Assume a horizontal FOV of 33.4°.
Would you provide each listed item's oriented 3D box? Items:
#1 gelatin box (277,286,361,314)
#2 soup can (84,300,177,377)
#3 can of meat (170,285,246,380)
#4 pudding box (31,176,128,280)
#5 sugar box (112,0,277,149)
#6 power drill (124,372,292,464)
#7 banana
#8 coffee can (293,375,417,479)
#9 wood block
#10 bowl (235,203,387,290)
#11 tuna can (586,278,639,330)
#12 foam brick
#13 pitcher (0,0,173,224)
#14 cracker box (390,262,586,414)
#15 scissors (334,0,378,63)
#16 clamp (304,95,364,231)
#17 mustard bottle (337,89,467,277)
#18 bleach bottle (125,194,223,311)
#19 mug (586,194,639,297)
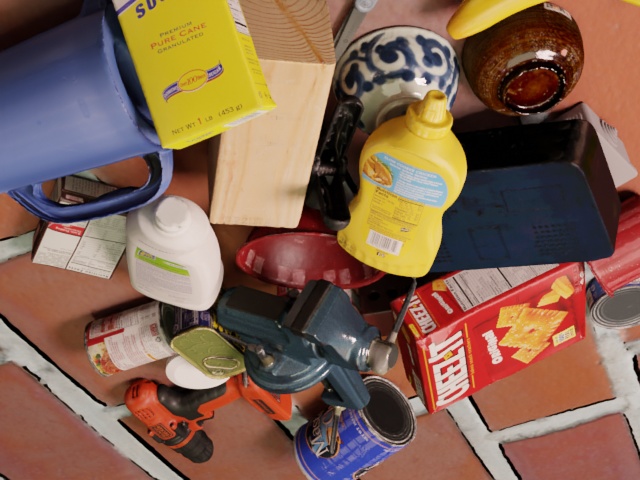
[{"bbox_3d":[0.000,0.069,1.244,0.073,0.030,0.089,-18,138,15],"label":"gelatin box"},{"bbox_3d":[-0.214,0.113,1.242,0.102,0.068,0.068,-19,138,14],"label":"soup can"},{"bbox_3d":[-0.126,0.098,1.222,0.057,0.084,0.102,-23,137,19],"label":"can of meat"},{"bbox_3d":[-0.244,-0.012,1.114,0.090,0.039,0.114,14,138,-23],"label":"pudding box"},{"bbox_3d":[-0.108,-0.170,0.849,0.093,0.176,0.048,-20,180,16],"label":"sugar box"},{"bbox_3d":[-0.135,0.224,1.390,0.188,0.057,0.184,-20,138,17],"label":"power drill"},{"bbox_3d":[0.207,-0.212,0.915,0.198,0.069,0.037,-2,-178,4],"label":"banana"},{"bbox_3d":[0.045,0.258,1.417,0.102,0.103,0.141,23,132,-30],"label":"coffee can"},{"bbox_3d":[-0.050,-0.113,0.976,0.090,0.091,0.206,3,139,-10],"label":"wood block"},{"bbox_3d":[-0.007,0.001,1.124,0.162,0.055,0.162,3,158,1],"label":"bowl"},{"bbox_3d":[0.365,0.070,1.286,0.086,0.034,0.086,-3,140,-3],"label":"tuna can"},{"bbox_3d":[0.087,0.075,1.245,0.078,0.053,0.051,-11,140,5],"label":"foam brick"},{"bbox_3d":[-0.248,-0.099,0.934,0.243,0.149,0.145,-17,144,17],"label":"pitcher"},{"bbox_3d":[0.198,0.093,1.219,0.213,0.072,0.164,-26,141,-8],"label":"cracker box"},{"bbox_3d":[0.029,-0.222,0.916,0.096,0.016,0.202,27,130,-31],"label":"scissors"},{"bbox_3d":[0.007,-0.059,1.011,0.039,0.120,0.171,12,169,-8],"label":"clamp"},{"bbox_3d":[0.081,-0.055,0.972,0.096,0.058,0.192,23,134,8],"label":"mustard bottle"},{"bbox_3d":[-0.139,0.008,1.044,0.102,0.068,0.251,16,164,-5],"label":"bleach bottle"},{"bbox_3d":[0.336,0.004,1.173,0.082,0.093,0.117,-30,165,19],"label":"mug"}]
